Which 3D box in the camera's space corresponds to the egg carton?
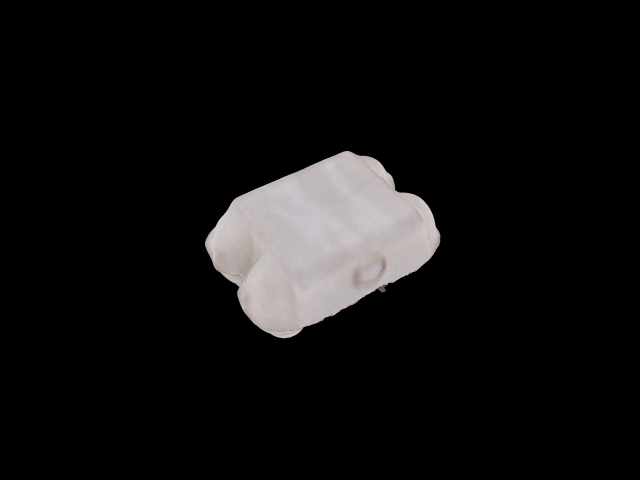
[{"bbox_3d":[0.004,0.001,0.400,0.150,0.069,0.107,-27,53,-22],"label":"egg carton"}]
